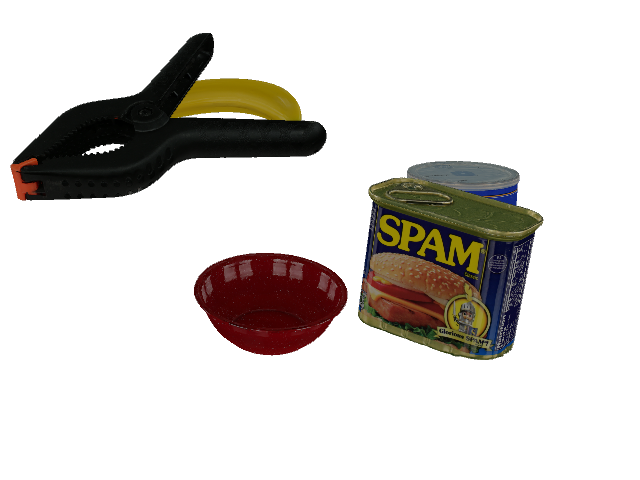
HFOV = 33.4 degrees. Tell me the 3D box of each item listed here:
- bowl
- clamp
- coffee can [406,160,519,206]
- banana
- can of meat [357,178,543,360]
[{"bbox_3d":[-0.053,0.074,1.131,0.162,0.055,0.162,3,28,-2],"label":"bowl"},{"bbox_3d":[-0.112,-0.074,0.751,0.209,0.036,0.165,-31,50,-30],"label":"clamp"},{"bbox_3d":[0.130,0.004,0.997,0.103,0.140,0.103,1,15,0],"label":"coffee can"},{"bbox_3d":[-0.101,-0.149,1.163,0.198,0.037,0.069,9,45,18],"label":"banana"},{"bbox_3d":[0.074,0.017,0.641,0.102,0.084,0.057,18,23,30],"label":"can of meat"}]
